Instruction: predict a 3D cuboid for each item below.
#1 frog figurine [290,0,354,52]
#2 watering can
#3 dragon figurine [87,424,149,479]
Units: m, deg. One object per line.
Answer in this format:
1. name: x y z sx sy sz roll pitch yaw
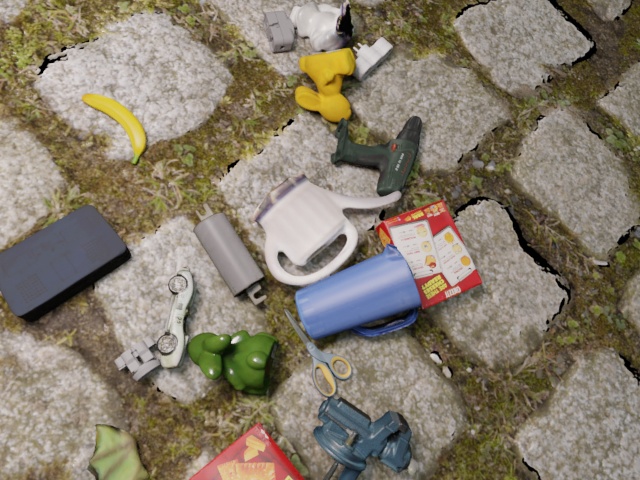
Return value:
1. frog figurine: 0.000 -0.541 1.314 0.159 0.121 0.139 3 77 26
2. watering can: 0.003 -0.057 1.139 0.352 0.102 0.225 -42 85 -21
3. dragon figurine: -0.426 0.445 0.902 0.410 0.120 0.248 34 52 -2
